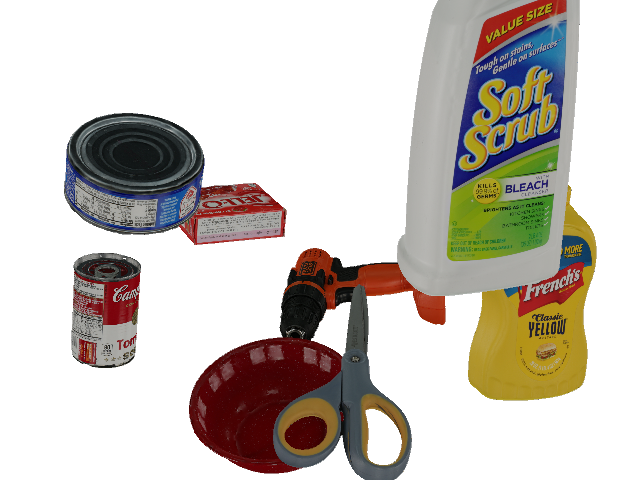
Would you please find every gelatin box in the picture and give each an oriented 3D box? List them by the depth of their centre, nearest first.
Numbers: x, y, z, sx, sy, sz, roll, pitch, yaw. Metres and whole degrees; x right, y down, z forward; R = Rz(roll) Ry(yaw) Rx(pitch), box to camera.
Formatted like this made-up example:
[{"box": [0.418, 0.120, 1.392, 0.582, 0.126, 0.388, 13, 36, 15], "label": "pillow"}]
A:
[{"box": [-0.085, -0.026, 0.975, 0.089, 0.030, 0.073, -7, 24, -23], "label": "gelatin box"}]

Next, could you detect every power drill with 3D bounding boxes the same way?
[{"box": [0.050, 0.062, 1.231, 0.188, 0.057, 0.184, 0, 28, 8], "label": "power drill"}]

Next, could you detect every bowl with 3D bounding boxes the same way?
[{"box": [-0.040, 0.166, 1.009, 0.162, 0.055, 0.162, -5, 38, 4], "label": "bowl"}]

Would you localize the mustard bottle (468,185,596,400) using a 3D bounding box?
[{"box": [0.171, 0.029, 0.847, 0.096, 0.192, 0.058, -3, 17, -17], "label": "mustard bottle"}]

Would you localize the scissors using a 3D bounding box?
[{"box": [0.006, 0.092, 0.727, 0.096, 0.016, 0.202, -5, 33, -10], "label": "scissors"}]

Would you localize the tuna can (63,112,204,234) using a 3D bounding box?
[{"box": [-0.116, -0.043, 0.665, 0.086, 0.034, 0.086, 8, 39, -6], "label": "tuna can"}]

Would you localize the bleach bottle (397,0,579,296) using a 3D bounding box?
[{"box": [0.096, -0.094, 0.613, 0.102, 0.251, 0.068, -7, 28, -10], "label": "bleach bottle"}]

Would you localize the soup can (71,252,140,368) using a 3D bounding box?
[{"box": [-0.223, 0.072, 1.105, 0.068, 0.102, 0.068, 6, 20, -2], "label": "soup can"}]
